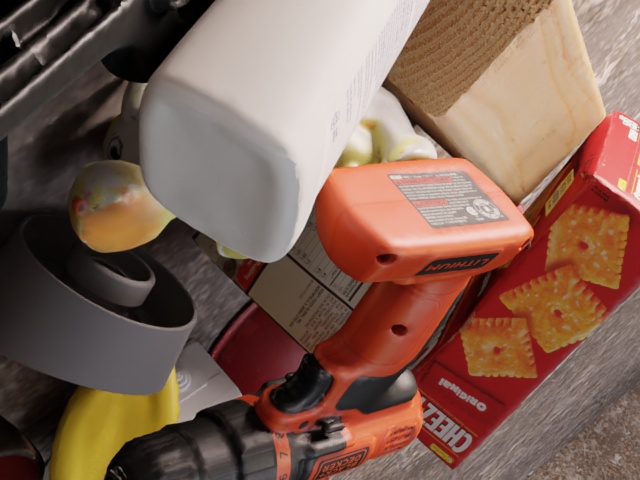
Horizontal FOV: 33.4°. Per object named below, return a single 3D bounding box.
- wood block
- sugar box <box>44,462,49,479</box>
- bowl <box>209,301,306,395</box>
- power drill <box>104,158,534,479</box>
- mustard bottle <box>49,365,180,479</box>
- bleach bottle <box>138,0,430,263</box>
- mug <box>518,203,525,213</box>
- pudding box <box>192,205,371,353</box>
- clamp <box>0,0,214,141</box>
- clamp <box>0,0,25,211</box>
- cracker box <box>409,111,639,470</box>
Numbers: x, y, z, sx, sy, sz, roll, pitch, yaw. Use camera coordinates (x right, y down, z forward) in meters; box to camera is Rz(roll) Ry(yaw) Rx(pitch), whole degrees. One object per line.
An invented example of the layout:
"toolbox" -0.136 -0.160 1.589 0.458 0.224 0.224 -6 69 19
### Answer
"wood block" 0.090 -0.097 0.603 0.090 0.091 0.206 -46 159 6
"sugar box" -0.188 0.220 0.745 0.176 0.048 0.093 -51 157 20
"bowl" -0.012 0.082 0.797 0.162 0.055 0.162 -37 158 -18
"power drill" 0.002 0.051 0.493 0.184 0.057 0.188 -10 140 -41
"mustard bottle" -0.123 0.119 0.614 0.192 0.058 0.096 136 -29 -71
"bleach bottle" 0.024 -0.116 0.427 0.250 0.068 0.103 -57 174 -24
"mug" 0.134 0.014 0.854 0.093 0.117 0.081 -52 158 -24
"pudding box" -0.004 0.001 0.581 0.090 0.113 0.039 -54 165 23
"clamp" -0.054 -0.105 0.346 0.165 0.036 0.209 -64 171 20
"clamp" -0.129 -0.061 0.346 0.172 0.039 0.120 -63 168 28
"cracker box" 0.143 0.027 0.706 0.214 0.072 0.164 -51 178 29
